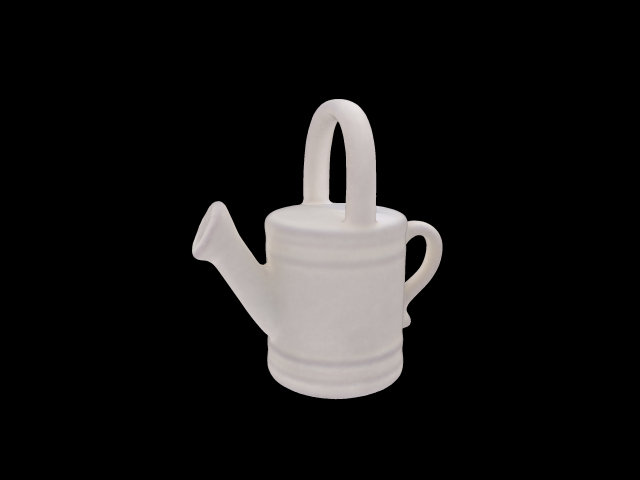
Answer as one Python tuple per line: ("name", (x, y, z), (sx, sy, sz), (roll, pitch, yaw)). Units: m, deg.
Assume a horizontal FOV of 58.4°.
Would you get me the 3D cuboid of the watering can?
("watering can", (0.004, 0.002, 0.398), (0.173, 0.194, 0.100), (-12, 18, -39))
